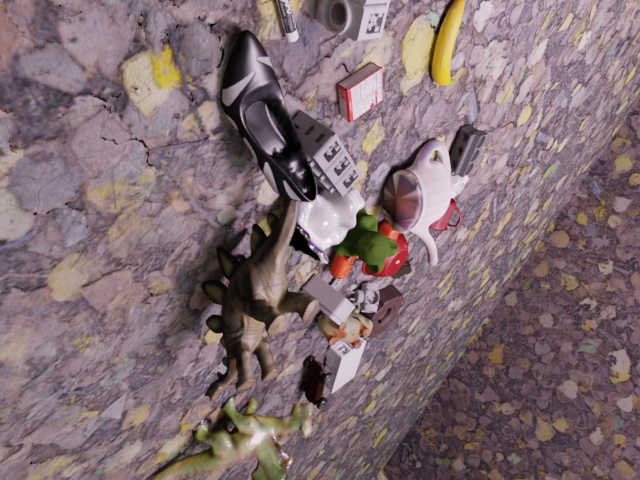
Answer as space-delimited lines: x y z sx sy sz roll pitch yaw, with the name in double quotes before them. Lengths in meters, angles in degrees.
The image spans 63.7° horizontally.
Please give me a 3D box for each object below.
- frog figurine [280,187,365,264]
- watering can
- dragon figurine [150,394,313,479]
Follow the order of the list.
"frog figurine" 0.003 -0.050 0.988 0.136 0.122 0.162 45 64 -19
"watering can" 0.251 -0.070 1.269 0.226 0.104 0.342 -18 117 -43
"dragon figurine" -0.184 0.526 1.243 0.415 0.245 0.119 -40 153 -22
